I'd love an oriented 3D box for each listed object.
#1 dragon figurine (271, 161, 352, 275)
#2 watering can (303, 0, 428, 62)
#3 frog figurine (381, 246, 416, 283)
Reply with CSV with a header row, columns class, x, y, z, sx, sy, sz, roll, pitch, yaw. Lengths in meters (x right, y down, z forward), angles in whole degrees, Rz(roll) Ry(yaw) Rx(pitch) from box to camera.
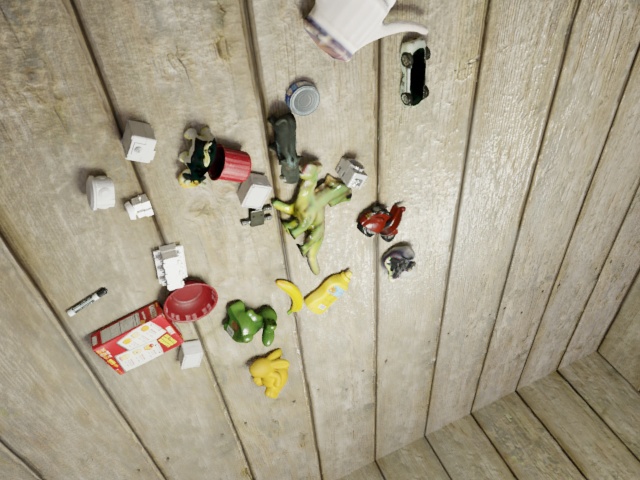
class,x,y,z,sx,sy,sz,roll,pitch,yaw
dragon figurine,0.005,-0.077,1.532,0.244,0.124,0.401,-37,139,-8
watering can,0.102,-0.511,1.197,0.344,0.106,0.222,26,112,-42
frog figurine,0.291,0.082,1.860,0.136,0.123,0.160,-59,168,14
